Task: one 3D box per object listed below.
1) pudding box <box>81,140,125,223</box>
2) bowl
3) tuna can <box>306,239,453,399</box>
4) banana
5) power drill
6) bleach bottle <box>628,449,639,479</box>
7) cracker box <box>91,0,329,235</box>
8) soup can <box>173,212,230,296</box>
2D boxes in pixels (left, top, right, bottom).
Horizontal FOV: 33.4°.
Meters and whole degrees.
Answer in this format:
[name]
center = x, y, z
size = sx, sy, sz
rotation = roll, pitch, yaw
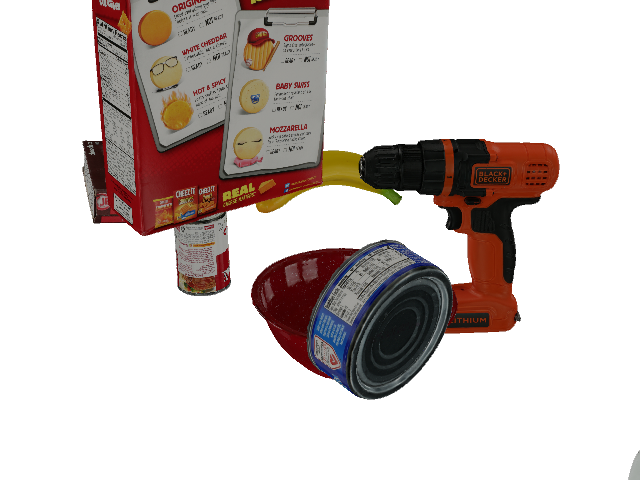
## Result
[pudding box]
center = -0.171, -0.055, 0.985
size = 0.090, 0.039, 0.113
rotation = 0, 26, -19
[bowl]
center = 0.026, 0.065, 0.845
size = 0.162, 0.055, 0.162
rotation = 2, 26, -1
[tuna can]
center = 0.035, 0.045, 0.594
size = 0.034, 0.086, 0.085
rotation = 33, 21, 36
[banana]
center = 0.003, -0.066, 1.139
size = 0.197, 0.037, 0.070
rotation = -7, 47, -38
[power drill]
center = 0.124, -0.005, 1.000
size = 0.184, 0.188, 0.057
rotation = 0, 25, -4
[bleach bottle]
center = 0.268, 0.098, 0.617
size = 0.103, 0.068, 0.250
rotation = 18, 30, 32
[cracker box]
center = -0.077, -0.128, 0.774
size = 0.163, 0.214, 0.072
rotation = -18, 34, -32
[soup can]
center = -0.148, 0.009, 1.329
size = 0.068, 0.102, 0.068
rotation = -1, 25, 0
